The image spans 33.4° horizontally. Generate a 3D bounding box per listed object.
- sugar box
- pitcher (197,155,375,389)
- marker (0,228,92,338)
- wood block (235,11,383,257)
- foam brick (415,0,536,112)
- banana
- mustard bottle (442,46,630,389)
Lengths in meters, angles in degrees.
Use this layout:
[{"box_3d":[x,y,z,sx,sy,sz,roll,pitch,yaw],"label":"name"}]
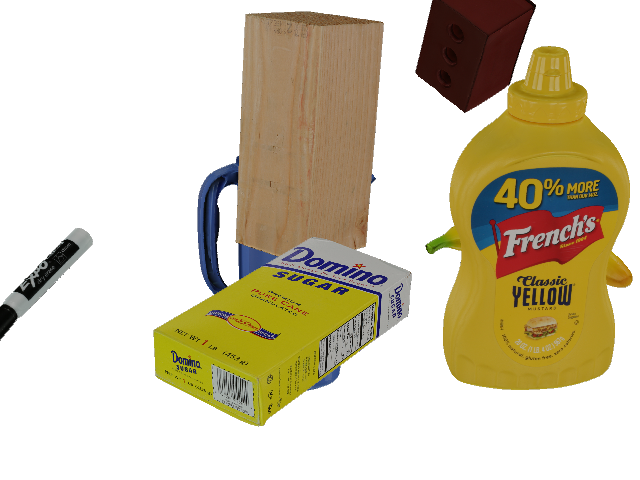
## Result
[{"box_3d":[-0.022,0.056,0.743,0.093,0.048,0.175,21,36,31],"label":"sugar box"},{"box_3d":[-0.037,0.029,1.117,0.149,0.243,0.144,8,14,21],"label":"pitcher"},{"box_3d":[-0.217,0.034,0.817,0.020,0.020,0.121,0,38,35],"label":"marker"},{"box_3d":[-0.012,-0.095,0.953,0.090,0.206,0.090,17,22,36],"label":"wood block"},{"box_3d":[0.107,-0.140,0.748,0.051,0.053,0.078,-36,-26,-27],"label":"foam brick"},{"box_3d":[0.206,0.008,1.039,0.198,0.037,0.069,8,47,22],"label":"banana"},{"box_3d":[0.119,-0.011,0.588,0.096,0.192,0.058,-1,25,-1],"label":"mustard bottle"}]
